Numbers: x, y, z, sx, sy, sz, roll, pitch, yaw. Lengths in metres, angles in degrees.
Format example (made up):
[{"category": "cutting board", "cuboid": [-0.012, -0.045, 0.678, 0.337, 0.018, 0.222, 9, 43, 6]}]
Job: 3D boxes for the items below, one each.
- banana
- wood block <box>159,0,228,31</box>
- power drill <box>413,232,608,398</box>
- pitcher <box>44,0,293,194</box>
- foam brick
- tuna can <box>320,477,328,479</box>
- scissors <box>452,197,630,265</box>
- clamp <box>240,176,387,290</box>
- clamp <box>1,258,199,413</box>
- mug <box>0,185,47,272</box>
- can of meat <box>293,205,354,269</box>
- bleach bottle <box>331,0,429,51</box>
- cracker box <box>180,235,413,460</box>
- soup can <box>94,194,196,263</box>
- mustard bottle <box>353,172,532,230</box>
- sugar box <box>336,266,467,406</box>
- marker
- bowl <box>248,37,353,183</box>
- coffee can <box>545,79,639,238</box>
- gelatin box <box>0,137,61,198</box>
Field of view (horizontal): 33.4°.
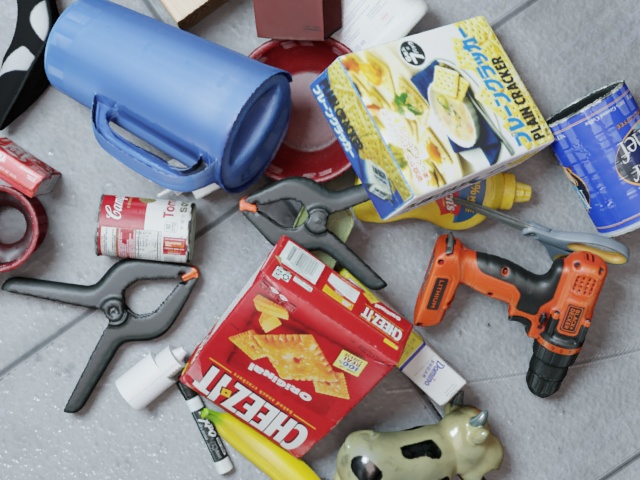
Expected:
[{"category": "banana", "cuboid": [-0.048, 0.250, 1.173, 0.198, 0.069, 0.037, 36, 105, 15]}, {"category": "wood block", "cuboid": [-0.171, -0.331, 1.115, 0.091, 0.090, 0.206, -36, 95, 1]}, {"category": "power drill", "cuboid": [0.201, 0.079, 1.169, 0.187, 0.057, 0.184, 14, 117, 1]}, {"category": "pitcher", "cuboid": [-0.161, -0.149, 1.078, 0.243, 0.149, 0.145, 27, 101, 17]}, {"category": "foam brick", "cuboid": [-0.023, -0.237, 1.095, 0.078, 0.051, 0.053, 8, 119, 20]}, {"category": "tuna can", "cuboid": [-0.007, 0.315, 1.209, 0.086, 0.034, 0.086, 0, 95, -2]}, {"category": "scissors", "cuboid": [0.234, -0.001, 1.164, 0.202, 0.096, 0.016, 15, 67, 2]}, {"category": "clamp", "cuboid": [0.002, -0.011, 1.091, 0.171, 0.039, 0.120, 3, 90, 1]}, {"category": "clamp", "cuboid": [-0.235, 0.072, 1.176, 0.210, 0.036, 0.164, -33, 96, 0]}, {"category": "mug", "cuboid": [-0.344, -0.004, 1.143, 0.093, 0.081, 0.117, 20, 94, -4]}, {"category": "can of meat", "cuboid": [-0.008, 0.002, 1.154, 0.057, 0.084, 0.102, 24, 94, -4]}, {"category": "bleach bottle", "cuboid": [-0.008, -0.293, 1.135, 0.251, 0.068, 0.103, 42, 104, -3]}, {"category": "cracker box", "cuboid": [-0.030, 0.119, 1.115, 0.164, 0.072, 0.214, 35, 131, -4]}, {"category": "soup can", "cuboid": [-0.188, -0.012, 1.155, 0.102, 0.068, 0.068, 5, 95, -3]}, {"category": "mustard bottle", "cuboid": [0.135, -0.060, 1.166, 0.191, 0.058, 0.096, 6, 95, -3]}, {"category": "sugar box", "cuboid": [0.077, 0.102, 1.162, 0.048, 0.093, 0.176, -45, 95, 2]}, {"category": "marker", "cuboid": [-0.131, 0.206, 1.202, 0.020, 0.020, 0.121, -24, 95, 0]}, {"category": "bowl", "cuboid": [-0.016, -0.140, 1.148, 0.162, 0.055, 0.162, 1, 94, 7]}, {"category": "coffee can", "cuboid": [0.314, -0.087, 1.147, 0.103, 0.103, 0.140, -31, 96, 1]}, {"category": "gelatin box", "cuboid": [-0.320, -0.078, 1.133, 0.073, 0.089, 0.030, 33, 94, -5]}]
